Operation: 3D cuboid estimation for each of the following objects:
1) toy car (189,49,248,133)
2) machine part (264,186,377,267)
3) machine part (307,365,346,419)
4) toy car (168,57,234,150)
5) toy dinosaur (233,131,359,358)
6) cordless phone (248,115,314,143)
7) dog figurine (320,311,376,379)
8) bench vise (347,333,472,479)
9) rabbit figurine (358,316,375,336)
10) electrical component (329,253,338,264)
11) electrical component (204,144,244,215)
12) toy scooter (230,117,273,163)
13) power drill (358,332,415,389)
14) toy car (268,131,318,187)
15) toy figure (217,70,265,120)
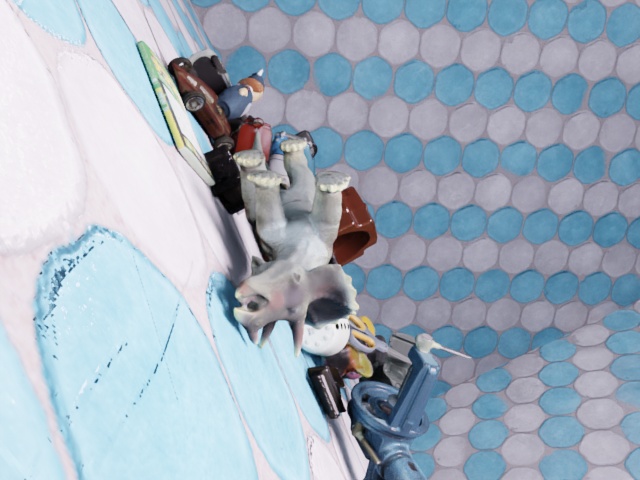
[{"bbox_3d":[-0.209,-0.296,1.107,0.056,0.073,0.201,37,27,-87],"label":"toy car"},{"bbox_3d":[-0.002,-0.003,0.981,0.087,0.201,0.201,63,1,18],"label":"machine part"},{"bbox_3d":[0.012,0.224,0.827,0.084,0.039,0.139,59,2,6],"label":"machine part"},{"bbox_3d":[-0.194,-0.225,0.904,0.202,0.053,0.089,65,3,-68],"label":"toy car"},{"bbox_3d":[-0.041,-0.016,0.684,0.405,0.131,0.192,-110,-161,-67],"label":"toy dinosaur"},{"bbox_3d":[-0.118,-0.237,1.267,0.089,0.184,0.146,-16,81,-85],"label":"cordless phone"},{"bbox_3d":[0.049,0.222,1.003,0.219,0.108,0.191,-101,168,-69],"label":"dog figurine"},{"bbox_3d":[0.111,0.248,0.742,0.224,0.129,0.240,-111,-139,-71],"label":"bench vise"},{"bbox_3d":[0.044,0.218,1.293,0.173,0.122,0.162,50,12,-5],"label":"rabbit figurine"},{"bbox_3d":[-0.023,0.062,0.803,0.134,0.115,0.058,-109,178,-81],"label":"electrical component"},{"bbox_3d":[-0.128,-0.081,0.795,0.119,0.048,0.075,62,3,-72],"label":"electrical component"},{"bbox_3d":[-0.131,-0.178,1.008,0.184,0.075,0.135,-107,-151,-58],"label":"toy scooter"},{"bbox_3d":[0.135,0.267,1.130,0.207,0.086,0.232,-52,-164,52],"label":"power drill"},{"bbox_3d":[-0.064,-0.128,1.059,0.161,0.109,0.103,100,13,-53],"label":"toy car"},{"bbox_3d":[-0.150,-0.282,1.047,0.154,0.064,0.057,-53,137,-46],"label":"toy figure"}]
